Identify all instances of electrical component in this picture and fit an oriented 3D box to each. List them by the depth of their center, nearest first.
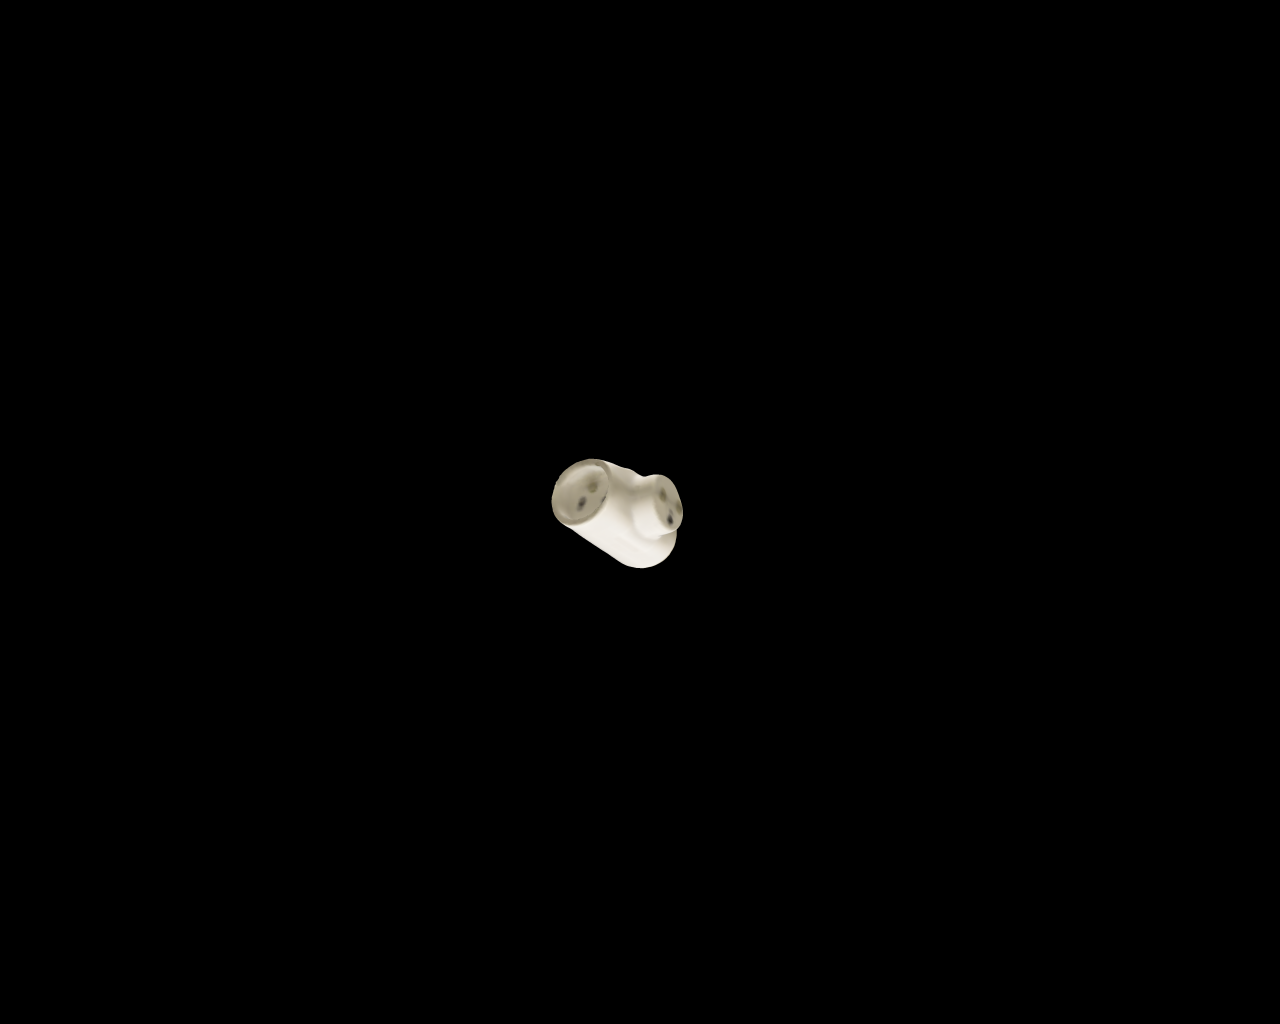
[{"bbox_3d":[0.001,-0.003,0.650,0.079,0.043,0.077,-15,-31,28],"label":"electrical component"}]
